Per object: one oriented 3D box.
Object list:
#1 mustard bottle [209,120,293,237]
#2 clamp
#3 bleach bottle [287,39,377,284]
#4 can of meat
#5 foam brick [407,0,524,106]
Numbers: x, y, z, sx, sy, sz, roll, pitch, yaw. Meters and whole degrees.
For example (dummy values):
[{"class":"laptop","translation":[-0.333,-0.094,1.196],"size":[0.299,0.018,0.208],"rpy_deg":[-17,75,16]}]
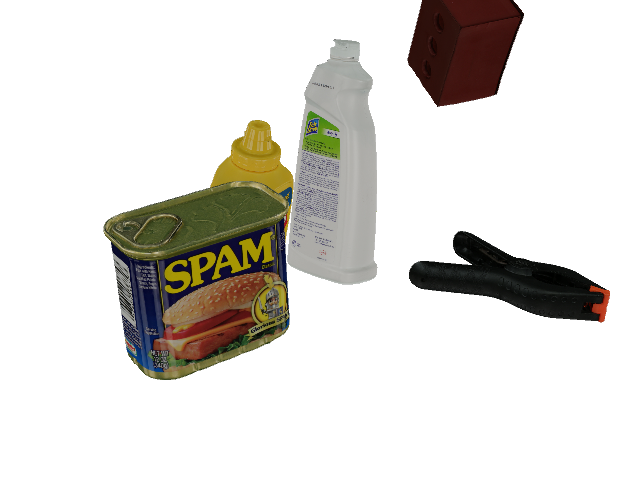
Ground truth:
[{"class":"mustard bottle","translation":[-0.062,-0.014,0.912],"size":[0.058,0.192,0.096],"rpy_deg":[26,36,25]},{"class":"clamp","translation":[0.175,0.032,0.964],"size":[0.171,0.039,0.120],"rpy_deg":[15,29,15]},{"class":"bleach bottle","translation":[0.022,-0.086,1.144],"size":[0.103,0.251,0.067],"rpy_deg":[18,19,37]},{"class":"can of meat","translation":[-0.067,0.022,0.612],"size":[0.101,0.084,0.058],"rpy_deg":[-18,31,-28]},{"class":"foam brick","translation":[0.100,-0.142,0.754],"size":[0.051,0.053,0.078],"rpy_deg":[-16,-34,-20]}]
